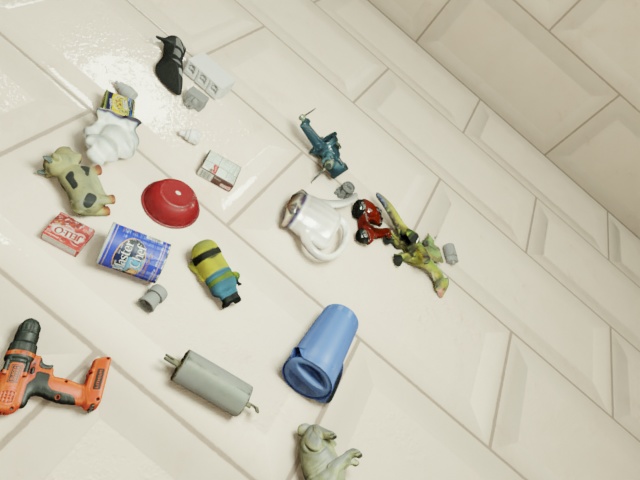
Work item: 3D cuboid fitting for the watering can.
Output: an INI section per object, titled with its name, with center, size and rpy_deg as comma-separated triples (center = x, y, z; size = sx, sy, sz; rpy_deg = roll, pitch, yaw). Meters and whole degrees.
[watering can]
center = 0.005, -0.082, 1.624
size = 0.223, 0.102, 0.356
rpy_deg = 32, 43, -11

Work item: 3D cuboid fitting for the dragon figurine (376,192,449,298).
[dragon figurine]
center = 0.343, 0.012, 1.828
size = 0.242, 0.120, 0.417
rpy_deg = 13, 49, -51

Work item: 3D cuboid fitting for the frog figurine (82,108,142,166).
[frog figurine]
center = -0.554, -0.252, 1.355
size = 0.136, 0.121, 0.162
rpy_deg = 28, 59, -36
